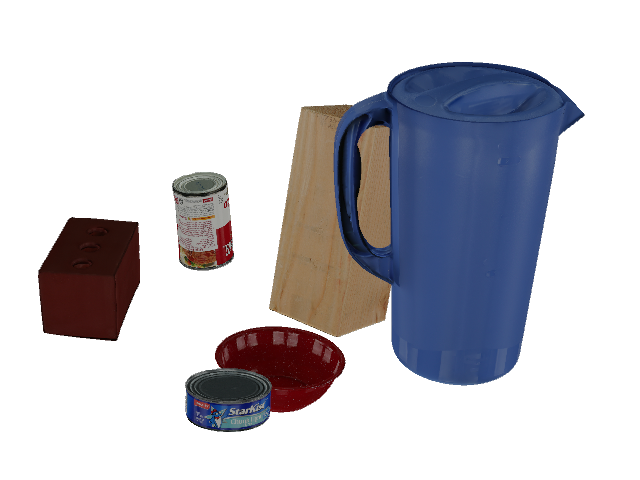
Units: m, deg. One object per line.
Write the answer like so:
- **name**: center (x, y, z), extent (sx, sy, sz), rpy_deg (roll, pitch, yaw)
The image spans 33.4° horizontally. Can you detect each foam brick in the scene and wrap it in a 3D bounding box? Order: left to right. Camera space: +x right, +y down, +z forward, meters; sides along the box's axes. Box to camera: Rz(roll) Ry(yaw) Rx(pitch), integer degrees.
- **foam brick**: center (-0.159, 0.026, 0.742), extent (0.053, 0.051, 0.078), rpy_deg (5, 30, 1)

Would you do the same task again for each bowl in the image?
- **bowl**: center (-0.051, 0.167, 1.329), extent (0.162, 0.055, 0.162), rpy_deg (3, 22, -2)

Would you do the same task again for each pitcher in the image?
- **pitcher**: center (0.104, -0.011, 0.844), extent (0.149, 0.243, 0.144), rpy_deg (21, 33, 33)

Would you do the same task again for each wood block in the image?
- **wood block**: center (0.023, -0.023, 1.053), extent (0.090, 0.206, 0.090), rpy_deg (20, 19, 31)

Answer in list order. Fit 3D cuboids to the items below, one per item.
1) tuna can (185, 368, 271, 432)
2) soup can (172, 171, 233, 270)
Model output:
- **tuna can**: center (-0.092, 0.158, 1.059), extent (0.086, 0.034, 0.086), rpy_deg (3, 14, -1)
- **soup can**: center (-0.143, -0.024, 1.293), extent (0.068, 0.102, 0.068), rpy_deg (-2, 27, 1)
